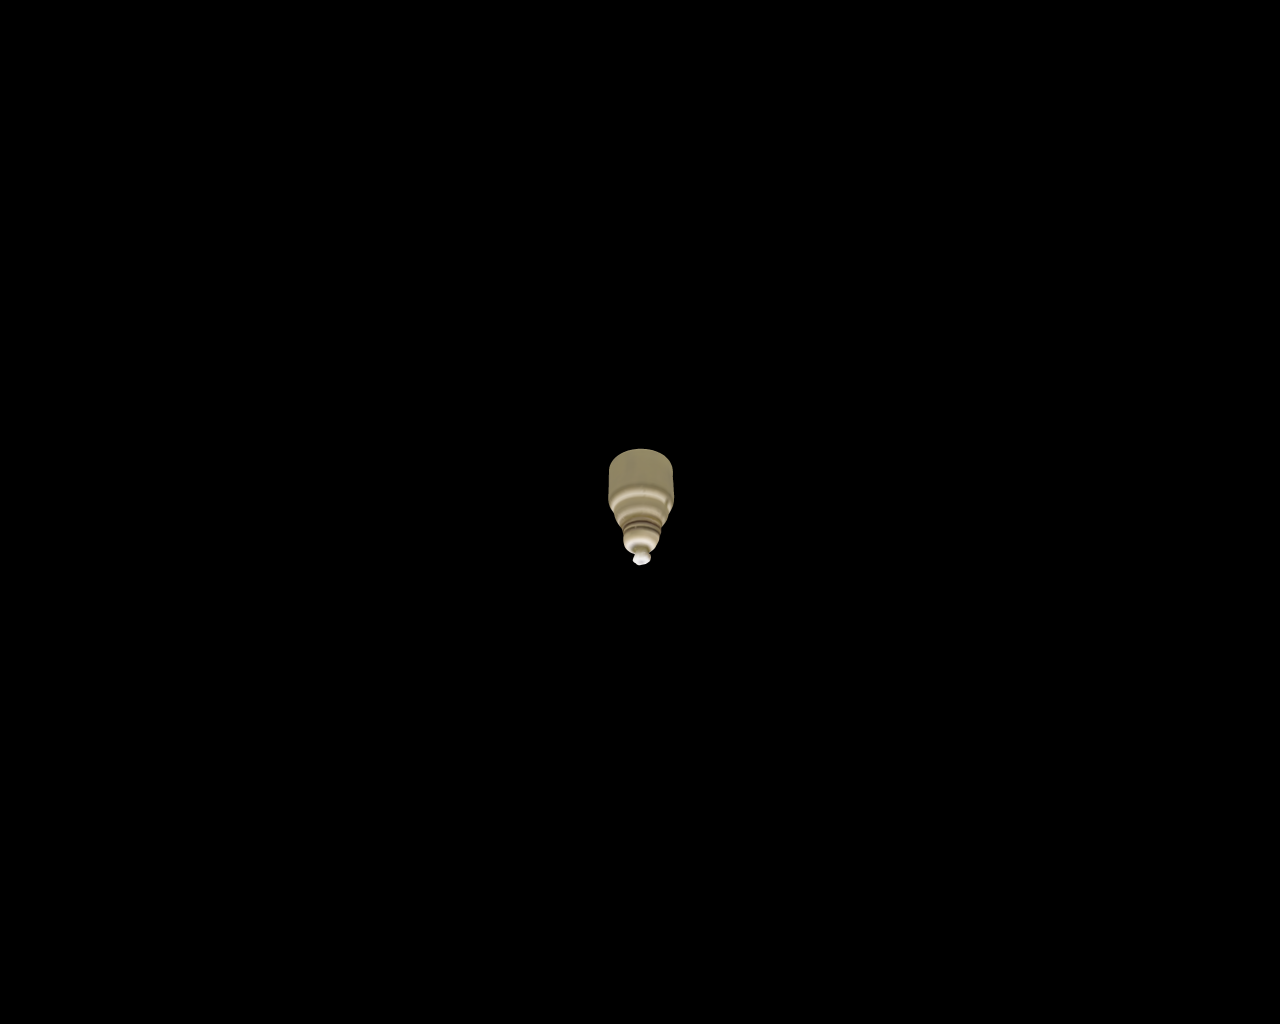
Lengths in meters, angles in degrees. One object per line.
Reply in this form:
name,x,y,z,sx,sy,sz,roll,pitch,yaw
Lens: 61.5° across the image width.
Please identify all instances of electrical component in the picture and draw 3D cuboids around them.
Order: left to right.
electrical component,0.001,-0.003,0.650,0.040,0.078,0.040,0,-36,0
